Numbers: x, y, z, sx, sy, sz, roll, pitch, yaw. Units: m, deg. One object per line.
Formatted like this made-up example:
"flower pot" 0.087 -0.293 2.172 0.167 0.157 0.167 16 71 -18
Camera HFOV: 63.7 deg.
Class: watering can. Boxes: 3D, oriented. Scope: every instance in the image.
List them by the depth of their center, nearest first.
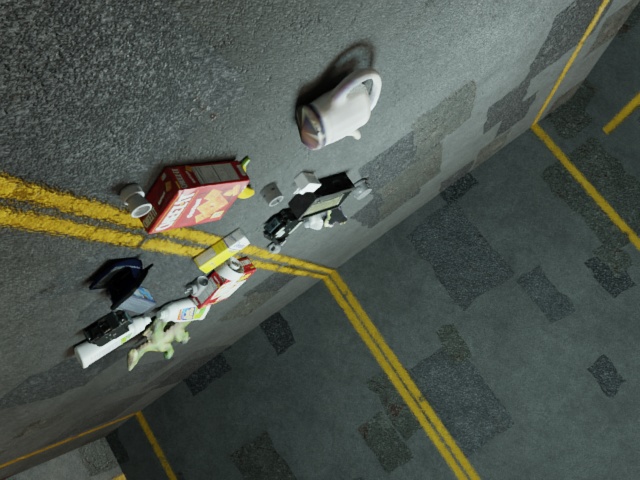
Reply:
"watering can" 0.047 -0.294 1.272 0.226 0.105 0.342 -31 167 -13

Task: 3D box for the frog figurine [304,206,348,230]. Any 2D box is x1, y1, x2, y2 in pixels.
"frog figurine" 0.006 -0.099 1.976 0.159 0.121 0.139 5 -147 48

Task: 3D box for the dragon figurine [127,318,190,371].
"dragon figurine" -0.594 0.347 2.017 0.417 0.123 0.238 -48 167 -27
